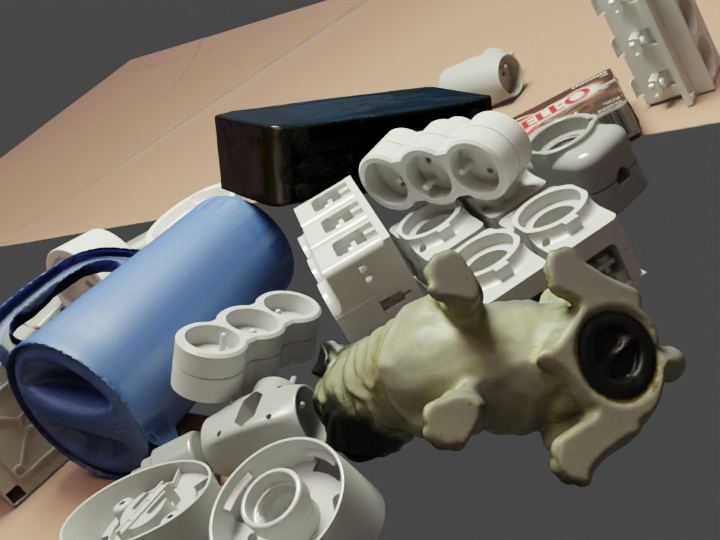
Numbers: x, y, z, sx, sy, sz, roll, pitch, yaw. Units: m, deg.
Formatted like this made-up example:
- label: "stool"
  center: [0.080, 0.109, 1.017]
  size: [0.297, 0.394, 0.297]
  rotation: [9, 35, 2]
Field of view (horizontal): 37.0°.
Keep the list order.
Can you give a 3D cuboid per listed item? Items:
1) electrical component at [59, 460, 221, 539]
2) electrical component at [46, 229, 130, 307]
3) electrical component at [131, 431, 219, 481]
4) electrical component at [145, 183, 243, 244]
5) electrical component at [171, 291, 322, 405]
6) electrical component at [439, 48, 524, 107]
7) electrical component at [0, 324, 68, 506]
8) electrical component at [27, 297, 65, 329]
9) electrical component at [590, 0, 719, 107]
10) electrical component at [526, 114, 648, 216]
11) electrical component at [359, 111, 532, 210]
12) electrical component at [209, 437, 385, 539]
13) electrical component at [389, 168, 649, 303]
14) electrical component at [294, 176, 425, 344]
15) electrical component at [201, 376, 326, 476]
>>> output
- label: "electrical component"
  center: [-0.133, 0.162, 0.688]
  size: [0.099, 0.064, 0.099]
  rotation: [-25, 25, 13]
- label: "electrical component"
  center: [-0.254, 0.010, 1.077]
  size: [0.108, 0.108, 0.060]
  rotation: [-3, 30, 47]
- label: "electrical component"
  center: [-0.136, 0.144, 0.757]
  size: [0.078, 0.040, 0.040]
  rotation: [-27, 24, 10]
- label: "electrical component"
  center: [-0.158, -0.034, 1.101]
  size: [0.108, 0.060, 0.108]
  rotation: [-25, 25, 12]
- label: "electrical component"
  center: [-0.086, 0.070, 0.808]
  size: [0.052, 0.073, 0.138]
  rotation: [24, 27, 29]
- label: "electrical component"
  center: [0.133, -0.203, 1.110]
  size: [0.077, 0.044, 0.079]
  rotation: [-5, 35, 45]
- label: "electrical component"
  center: [-0.287, 0.119, 0.897]
  size: [0.109, 0.108, 0.056]
  rotation: [-44, 30, -26]
- label: "electrical component"
  center: [-0.323, 0.054, 1.138]
  size: [0.076, 0.047, 0.083]
  rotation: [-10, 32, 39]
- label: "electrical component"
  center: [0.243, -0.201, 0.887]
  size: [0.063, 0.121, 0.078]
  rotation: [-15, 29, 37]
- label: "electrical component"
  center: [0.163, -0.080, 0.820]
  size: [0.054, 0.059, 0.095]
  rotation: [-41, 26, -21]
- label: "electrical component"
  center: [0.070, -0.090, 0.803]
  size: [0.138, 0.052, 0.073]
  rotation: [-4, 36, 46]
- label: "electrical component"
  center: [-0.037, 0.149, 0.634]
  size: [0.099, 0.064, 0.099]
  rotation: [-20, 40, 18]
- label: "electrical component"
  center: [0.102, -0.017, 0.767]
  size: [0.105, 0.060, 0.186]
  rotation: [-34, 24, -6]
- label: "electrical component"
  center: [0.000, 0.000, 0.817]
  size: [0.062, 0.089, 0.150]
  rotation: [-31, 24, 1]
- label: "electrical component"
  center: [-0.062, 0.101, 0.751]
  size: [0.077, 0.043, 0.079]
  rotation: [-21, 25, 22]
